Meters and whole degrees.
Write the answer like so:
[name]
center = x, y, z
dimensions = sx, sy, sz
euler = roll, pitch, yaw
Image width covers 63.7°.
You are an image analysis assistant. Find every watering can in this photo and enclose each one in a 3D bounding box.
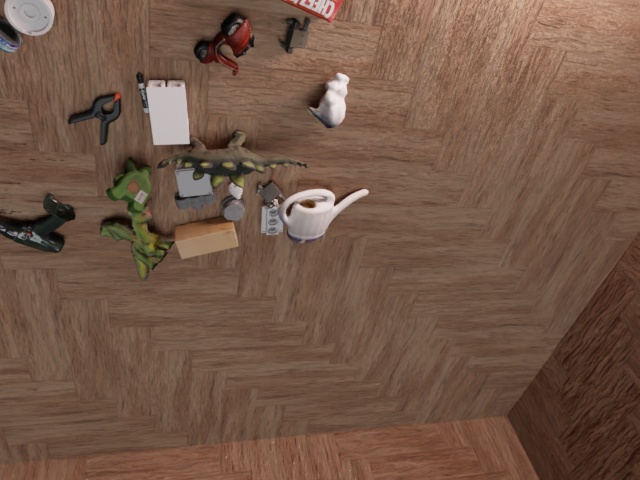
[watering can]
center = 0.006, -0.095, 1.888
dimensions = 0.349, 0.106, 0.219
euler = -6, 135, -25

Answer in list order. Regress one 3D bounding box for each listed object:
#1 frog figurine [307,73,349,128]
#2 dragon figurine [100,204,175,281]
[frog figurine]
center = 0.046, -0.432, 1.607
dimensions = 0.158, 0.124, 0.137
euler = -44, 160, 11
[dragon figurine]
center = -0.656, 0.009, 1.810
dimensions = 0.241, 0.125, 0.403
euler = 36, 133, -14
